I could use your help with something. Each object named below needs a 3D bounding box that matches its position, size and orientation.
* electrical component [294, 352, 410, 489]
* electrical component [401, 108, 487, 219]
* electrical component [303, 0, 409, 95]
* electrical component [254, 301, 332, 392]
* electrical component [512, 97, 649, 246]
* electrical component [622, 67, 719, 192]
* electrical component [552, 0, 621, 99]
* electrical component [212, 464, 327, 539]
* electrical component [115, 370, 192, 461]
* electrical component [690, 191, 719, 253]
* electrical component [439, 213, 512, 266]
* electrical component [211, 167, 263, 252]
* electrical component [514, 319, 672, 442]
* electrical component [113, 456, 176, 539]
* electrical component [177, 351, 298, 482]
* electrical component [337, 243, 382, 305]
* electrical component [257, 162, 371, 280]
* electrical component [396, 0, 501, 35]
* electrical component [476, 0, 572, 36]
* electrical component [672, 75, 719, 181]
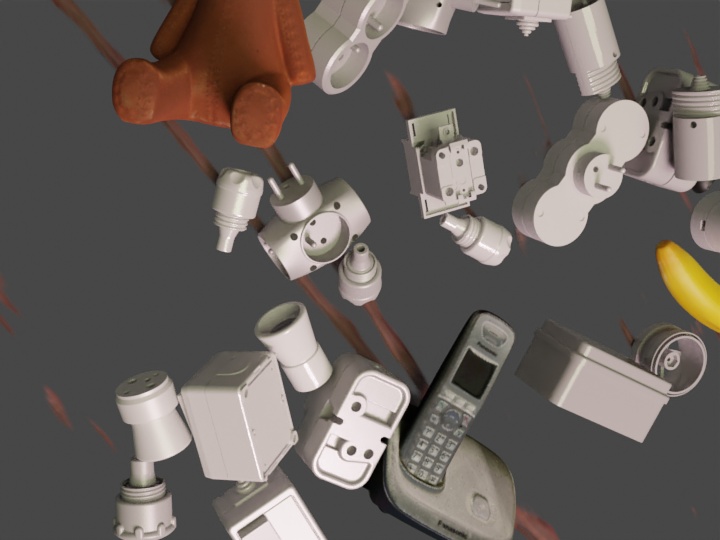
[{"bbox_3d":[-0.009,0.118,0.864,0.054,0.059,0.095,27,92,-26],"label":"electrical component"},{"bbox_3d":[0.067,-0.081,0.841,0.042,0.064,0.081,-17,110,-16],"label":"electrical component"},{"bbox_3d":[-0.008,-0.204,0.780,0.138,0.074,0.052,-54,159,14],"label":"electrical component"},{"bbox_3d":[-0.049,0.063,0.844,0.044,0.044,0.065,-34,118,-11],"label":"electrical component"},{"bbox_3d":[0.191,-0.079,0.886,0.052,0.074,0.138,37,88,-26],"label":"electrical component"},{"bbox_3d":[0.268,-0.118,0.919,0.059,0.054,0.095,15,98,-25],"label":"electrical component"},{"bbox_3d":[0.188,-0.178,0.876,0.043,0.043,0.081,-29,112,-13],"label":"electrical component"},{"bbox_3d":[-0.071,0.204,0.860,0.062,0.061,0.096,-33,113,-11],"label":"electrical component"},{"bbox_3d":[-0.156,0.109,0.810,0.045,0.045,0.055,-21,110,-16],"label":"electrical component"},{"bbox_3d":[0.336,-0.040,0.970,0.055,0.047,0.055,-6,106,-21],"label":"electrical component"},{"bbox_3d":[0.093,-0.029,0.881,0.061,0.035,0.035,26,93,-23],"label":"electrical component"},{"bbox_3d":[-0.094,-0.044,0.801,0.035,0.035,0.061,11,101,-24],"label":"electrical component"},{"bbox_3d":[0.203,0.095,0.934,0.113,0.078,0.057,25,96,-26],"label":"electrical component"},{"bbox_3d":[-0.166,0.174,0.824,0.048,0.048,0.062,-4,98,-21],"label":"electrical component"},{"bbox_3d":[-0.093,0.116,0.821,0.061,0.061,0.096,-2,113,24],"label":"electrical component"},{"bbox_3d":[0.000,0.000,0.837,0.035,0.035,0.061,-24,152,-15],"label":"electrical component"},{"bbox_3d":[-0.042,-0.045,0.813,0.077,0.044,0.079,-37,124,-10],"label":"electrical component"},{"bbox_3d":[0.070,-0.215,0.806,0.079,0.043,0.077,16,99,15],"label":"electrical component"},{"bbox_3d":[0.125,-0.229,0.827,0.061,0.062,0.096,0,103,-22],"label":"electrical component"},{"bbox_3d":[0.275,-0.116,0.866,0.043,0.043,0.081,-13,108,-19],"label":"electrical component"}]
